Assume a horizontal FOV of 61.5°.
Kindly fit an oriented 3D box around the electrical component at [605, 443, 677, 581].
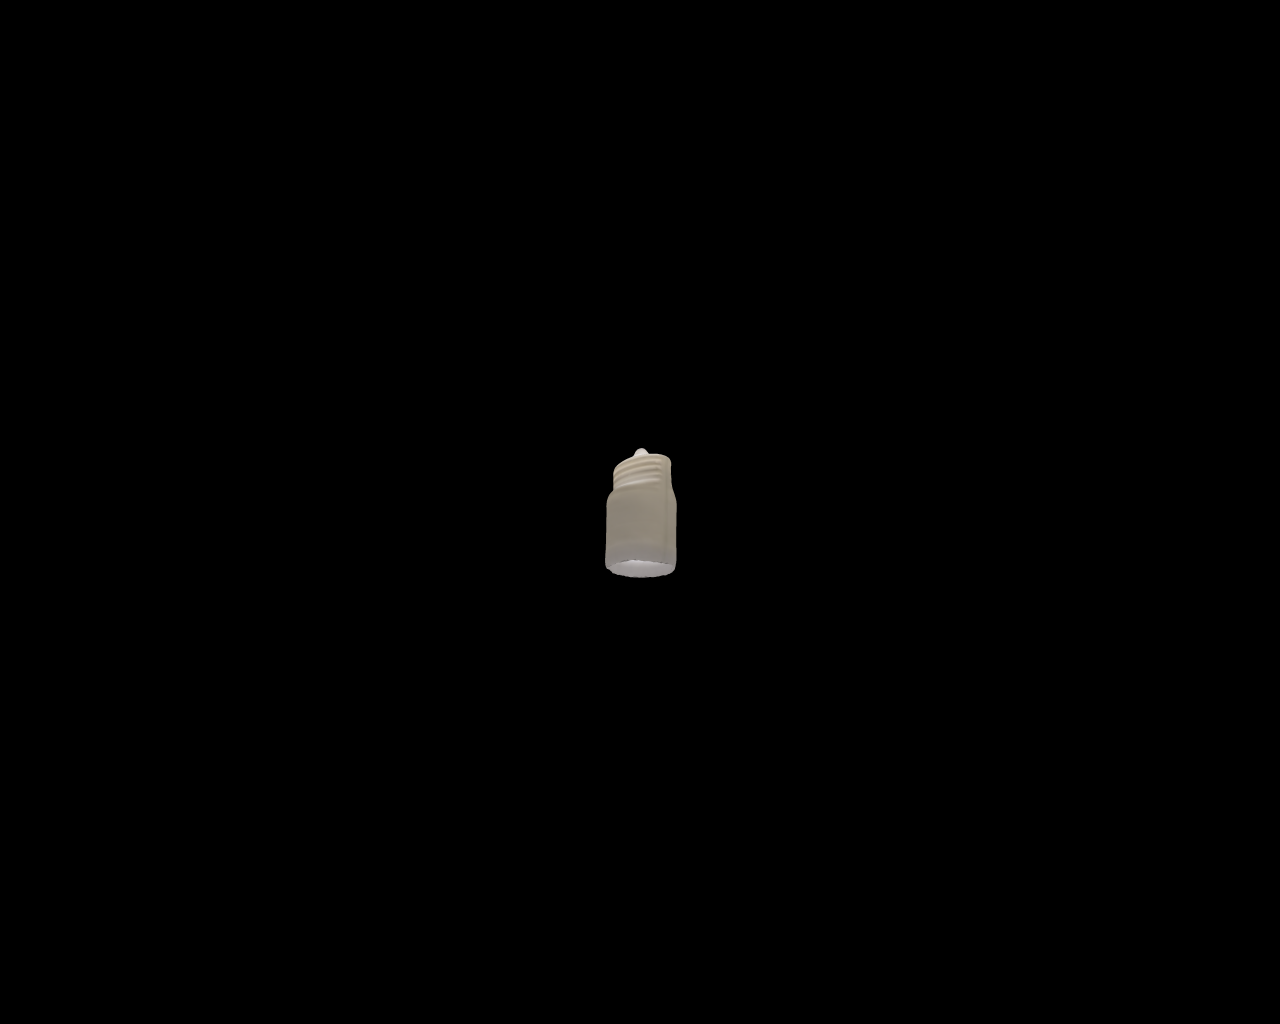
[{"bbox_3d":[0.001,-0.003,0.650,0.043,0.081,0.043,0,-19,0],"label":"electrical component"}]
